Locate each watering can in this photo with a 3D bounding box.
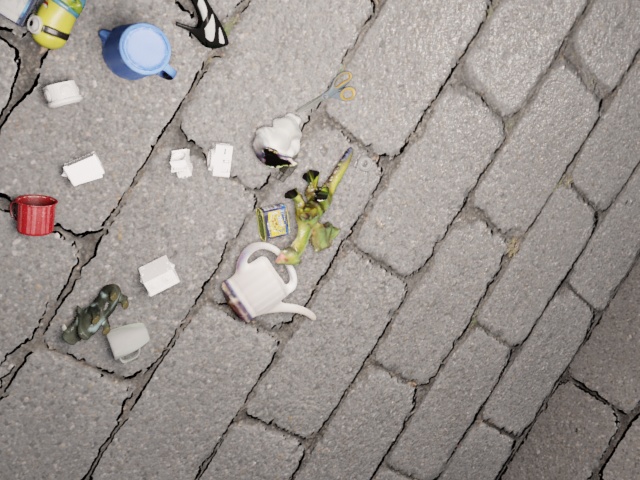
[{"bbox_3d":[-0.158,0.169,1.568,0.225,0.105,0.342,-34,116,-10],"label":"watering can"}]

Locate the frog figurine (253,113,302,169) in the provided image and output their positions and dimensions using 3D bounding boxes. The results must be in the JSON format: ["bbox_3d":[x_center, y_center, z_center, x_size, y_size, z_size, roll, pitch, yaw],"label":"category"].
[{"bbox_3d":[-0.119,-0.291,1.475,0.137,0.121,0.163,16,63,-19],"label":"frog figurine"}]

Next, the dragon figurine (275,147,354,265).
[{"bbox_3d":[0.005,-0.080,1.580,0.417,0.123,0.237,-46,143,-27],"label":"dragon figurine"}]
